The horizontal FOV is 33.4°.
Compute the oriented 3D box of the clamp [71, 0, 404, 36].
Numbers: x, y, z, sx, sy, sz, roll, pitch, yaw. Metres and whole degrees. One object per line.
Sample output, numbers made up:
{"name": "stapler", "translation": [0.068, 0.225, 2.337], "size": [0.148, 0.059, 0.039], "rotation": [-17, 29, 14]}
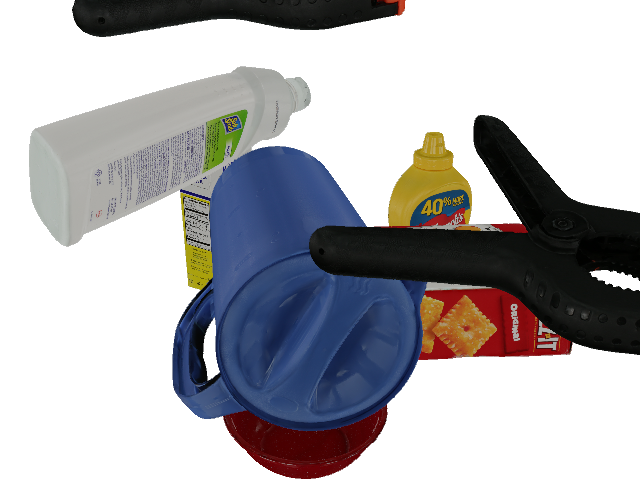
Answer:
{"name": "clamp", "translation": [-0.043, -0.133, 0.562], "size": [0.171, 0.039, 0.120], "rotation": [7, 41, 13]}

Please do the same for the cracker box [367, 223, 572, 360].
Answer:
{"name": "cracker box", "translation": [0.094, 0.043, 0.930], "size": [0.213, 0.072, 0.164], "rotation": [-1, 19, -4]}

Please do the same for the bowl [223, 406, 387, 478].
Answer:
{"name": "bowl", "translation": [-0.015, 0.183, 1.055], "size": [0.162, 0.055, 0.162], "rotation": [0, 33, 0]}

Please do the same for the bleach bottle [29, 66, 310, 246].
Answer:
{"name": "bleach bottle", "translation": [-0.117, -0.084, 0.902], "size": [0.250, 0.068, 0.103], "rotation": [-24, -32, -30]}

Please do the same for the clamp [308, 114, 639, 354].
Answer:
{"name": "clamp", "translation": [0.110, 0.008, 0.539], "size": [0.164, 0.036, 0.210], "rotation": [-30, 46, -32]}

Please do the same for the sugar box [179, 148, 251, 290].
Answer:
{"name": "sugar box", "translation": [-0.109, -0.037, 1.136], "size": [0.048, 0.176, 0.093], "rotation": [15, 41, 19]}

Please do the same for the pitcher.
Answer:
{"name": "pitcher", "translation": [-0.028, 0.024, 0.776], "size": [0.149, 0.145, 0.243], "rotation": [6, 22, -13]}

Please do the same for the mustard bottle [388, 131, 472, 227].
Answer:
{"name": "mustard bottle", "translation": [0.116, -0.020, 1.124], "size": [0.096, 0.192, 0.058], "rotation": [-13, 25, -29]}
